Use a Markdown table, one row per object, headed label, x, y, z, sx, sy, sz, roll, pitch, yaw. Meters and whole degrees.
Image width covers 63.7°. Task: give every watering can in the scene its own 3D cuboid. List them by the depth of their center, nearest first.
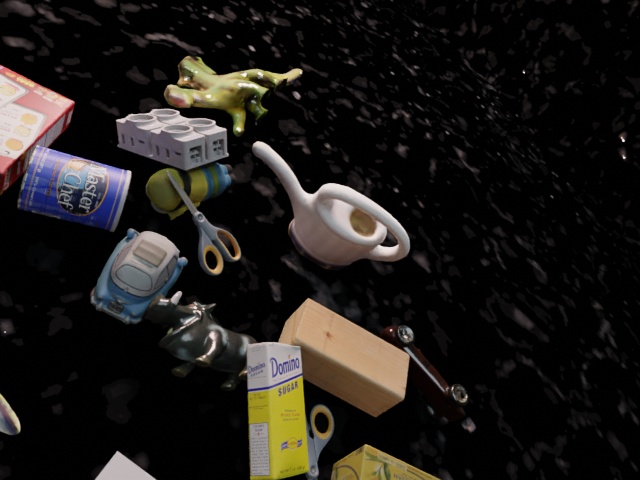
| label | x | y | z | sx | sy | sz | roll | pitch | yaw |
| --- | --- | --- | --- | --- | --- | --- | --- | --- | --- |
| watering can | 0.003 | -0.049 | 0.977 | 0.346 | 0.220 | 0.106 | 31 | 59 | -9 |

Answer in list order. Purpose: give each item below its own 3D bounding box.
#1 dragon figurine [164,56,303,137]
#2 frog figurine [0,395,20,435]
| label | x | y | z | sx | sy | sz | roll | pitch | yaw |
| --- | --- | --- | --- | --- | --- | --- | --- | --- | --- |
| dragon figurine | -0.216 | -0.380 | 1.219 | 0.243 | 0.119 | 0.419 | 30 | 39 | 2 |
| frog figurine | -0.410 | 0.201 | 0.521 | 0.138 | 0.120 | 0.162 | 22 | 40 | 34 |
